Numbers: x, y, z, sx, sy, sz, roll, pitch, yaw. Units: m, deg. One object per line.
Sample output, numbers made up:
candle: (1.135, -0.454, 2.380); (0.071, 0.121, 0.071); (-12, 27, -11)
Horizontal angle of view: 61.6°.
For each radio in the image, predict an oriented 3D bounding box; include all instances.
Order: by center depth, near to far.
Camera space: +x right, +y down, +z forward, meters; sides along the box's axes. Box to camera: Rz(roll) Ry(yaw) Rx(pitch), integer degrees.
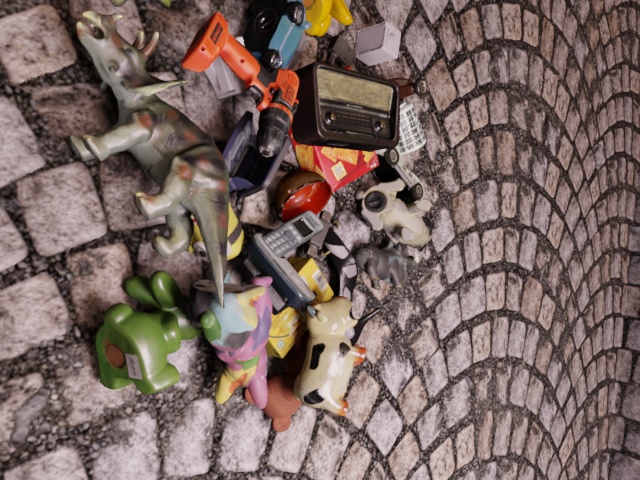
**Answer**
radio: (0.051, -0.236, 0.987); (0.229, 0.073, 0.131); (-2, 91, -41)

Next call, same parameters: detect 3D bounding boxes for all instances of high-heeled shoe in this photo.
high-heeled shoe: (0.020, 0.099, 1.090); (0.145, 0.086, 0.248); (-31, 93, -4)

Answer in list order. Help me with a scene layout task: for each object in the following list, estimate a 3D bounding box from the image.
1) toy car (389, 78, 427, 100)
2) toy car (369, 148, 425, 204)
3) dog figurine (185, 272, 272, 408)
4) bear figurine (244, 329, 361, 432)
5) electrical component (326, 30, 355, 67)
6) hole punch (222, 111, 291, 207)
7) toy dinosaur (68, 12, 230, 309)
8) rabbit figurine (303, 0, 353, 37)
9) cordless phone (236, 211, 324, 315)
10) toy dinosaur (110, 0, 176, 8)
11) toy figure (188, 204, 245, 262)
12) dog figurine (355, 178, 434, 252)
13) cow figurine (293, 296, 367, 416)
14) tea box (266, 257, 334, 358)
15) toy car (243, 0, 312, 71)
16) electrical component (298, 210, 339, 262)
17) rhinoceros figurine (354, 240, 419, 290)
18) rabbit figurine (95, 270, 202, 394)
toy car: (0.151, -0.321, 1.168); (0.202, 0.089, 0.053); (-29, 115, -38)
toy car: (0.163, -0.145, 1.192); (0.201, 0.074, 0.056); (46, 48, -34)
dog figurine: (-0.131, 0.164, 0.829); (0.191, 0.109, 0.219); (-44, 134, -77)
bear figurine: (-0.033, 0.245, 0.987); (0.120, 0.132, 0.196); (50, 51, -1)
electrical component: (0.046, -0.386, 1.112); (0.063, 0.021, 0.094); (40, 64, -37)
hole punch: (-0.124, -0.138, 0.897); (0.092, 0.116, 0.142); (30, 65, -23)
toy dinosaur: (-0.204, -0.113, 0.754); (0.192, 0.131, 0.404); (-41, 98, -25)
rabbit figurine: (0.002, -0.472, 1.012); (0.162, 0.122, 0.173); (55, 37, -33)
cordless phone: (-0.038, 0.032, 0.938); (0.146, 0.088, 0.184); (49, 48, 7)
toy dinosaur: (-0.246, -0.448, 0.784); (0.471, 0.105, 0.198); (-17, 110, -33)
toy figure: (-0.179, -0.049, 0.868); (0.089, 0.082, 0.180); (-30, 109, -38)
dog figurine: (0.167, -0.048, 1.205); (0.121, 0.172, 0.190); (-49, 164, -2)
cow figurine: (0.010, 0.189, 0.925); (0.127, 0.085, 0.195); (22, 77, -13)
tea box: (-0.062, 0.120, 0.990); (0.169, 0.068, 0.098); (-46, 119, -32)
toy car: (-0.074, -0.349, 0.948); (0.103, 0.109, 0.161); (25, 82, -59)
electrical component: (-0.002, -0.004, 1.032); (0.045, 0.078, 0.102); (27, 67, -16)
rhinoceros figurine: (0.145, 0.054, 1.190); (0.190, 0.073, 0.112); (11, 73, -41)
rabbit figurine: (-0.248, 0.127, 0.807); (0.170, 0.121, 0.159); (-29, 105, -59)
